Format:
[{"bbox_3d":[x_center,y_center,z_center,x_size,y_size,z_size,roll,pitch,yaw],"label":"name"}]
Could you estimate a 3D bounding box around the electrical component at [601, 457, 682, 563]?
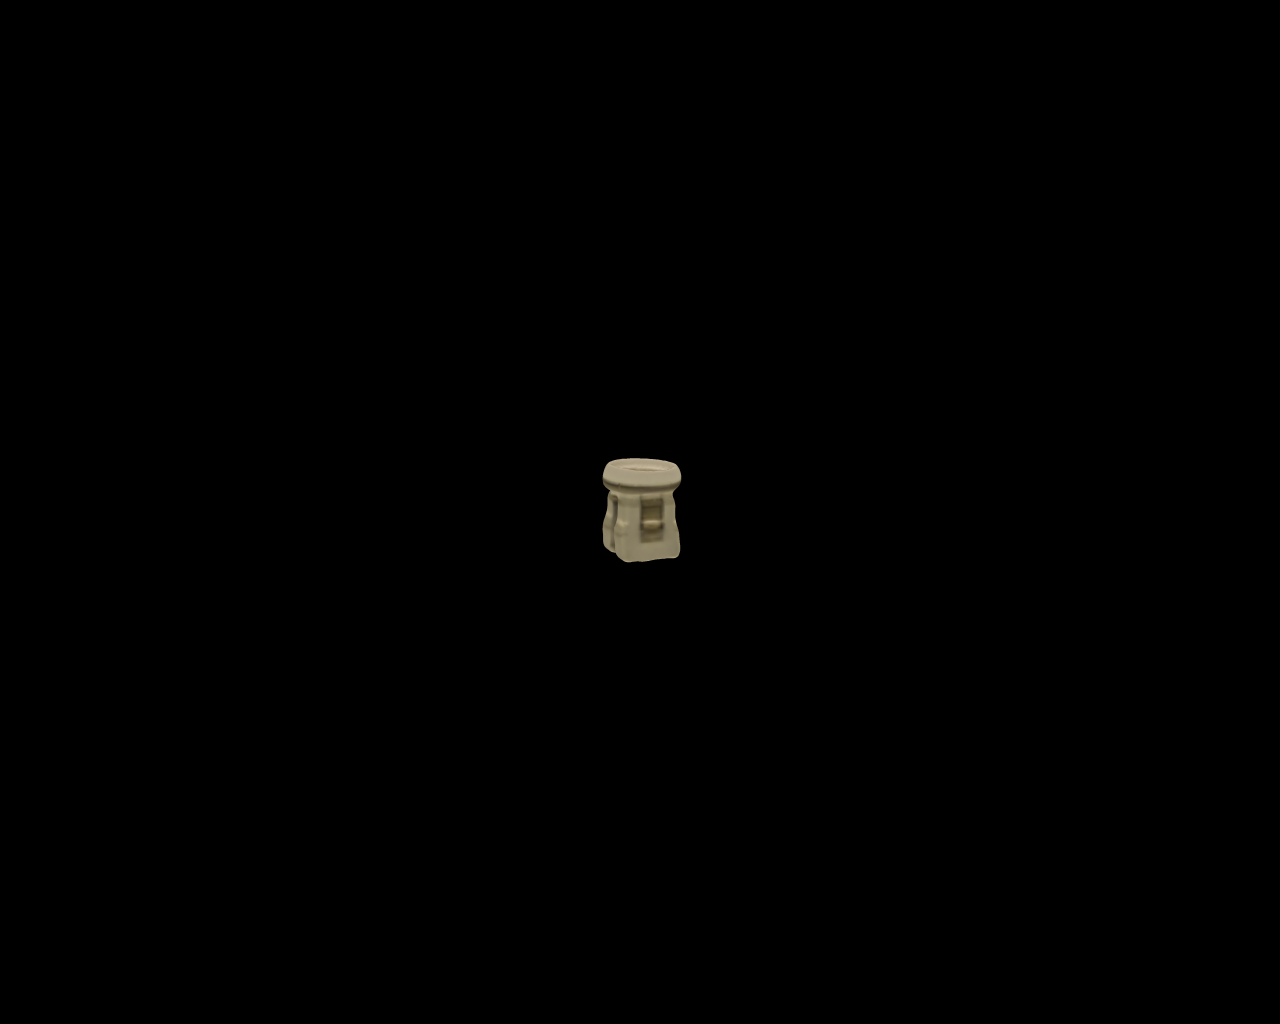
[{"bbox_3d":[0.001,-0.003,0.650,0.048,0.055,0.066,-4,13,-19],"label":"electrical component"}]
